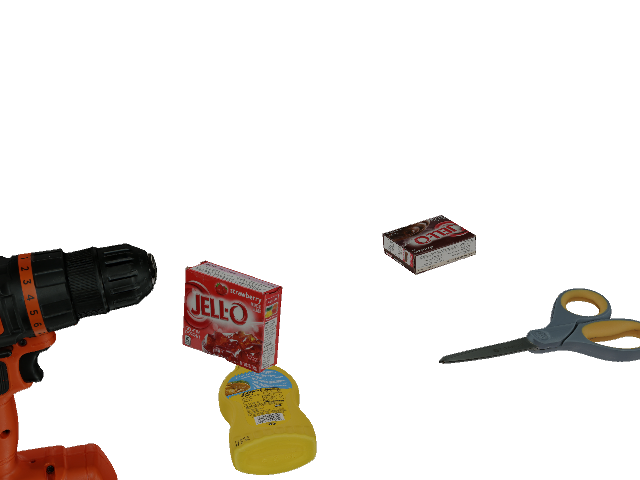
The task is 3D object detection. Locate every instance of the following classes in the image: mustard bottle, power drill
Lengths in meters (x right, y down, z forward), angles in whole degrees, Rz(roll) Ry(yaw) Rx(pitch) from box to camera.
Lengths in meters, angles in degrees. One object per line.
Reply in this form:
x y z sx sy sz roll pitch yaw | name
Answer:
-0.070 0.194 1.259 0.096 0.058 0.192 -8 29 -10 | mustard bottle
-0.187 0.096 0.701 0.184 0.188 0.057 -11 26 -8 | power drill

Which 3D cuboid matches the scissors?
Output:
0.176 0.070 0.868 0.201 0.016 0.096 2 32 -16 | scissors

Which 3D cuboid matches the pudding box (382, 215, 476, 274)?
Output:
0.164 0.005 1.605 0.113 0.039 0.090 -19 29 -23 | pudding box

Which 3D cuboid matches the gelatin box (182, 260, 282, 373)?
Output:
-0.077 0.065 0.916 0.089 0.073 0.030 17 22 31 | gelatin box
